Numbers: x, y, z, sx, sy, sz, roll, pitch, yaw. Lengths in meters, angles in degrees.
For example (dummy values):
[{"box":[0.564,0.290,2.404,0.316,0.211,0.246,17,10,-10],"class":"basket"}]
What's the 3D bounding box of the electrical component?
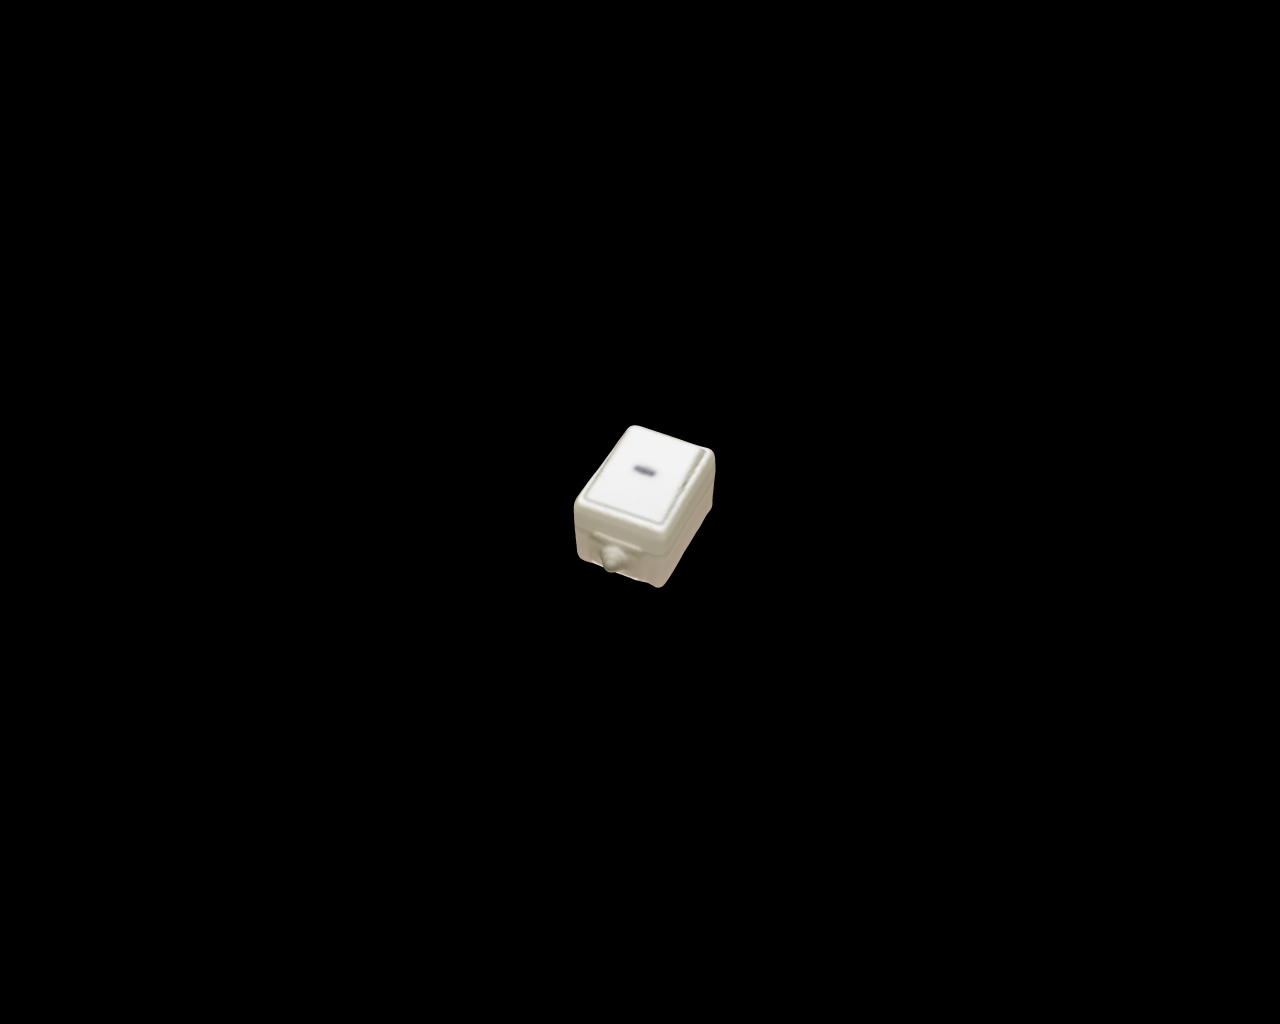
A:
[{"box":[0.001,-0.003,0.650,0.062,0.061,0.096,20,50,17],"class":"electrical component"}]
